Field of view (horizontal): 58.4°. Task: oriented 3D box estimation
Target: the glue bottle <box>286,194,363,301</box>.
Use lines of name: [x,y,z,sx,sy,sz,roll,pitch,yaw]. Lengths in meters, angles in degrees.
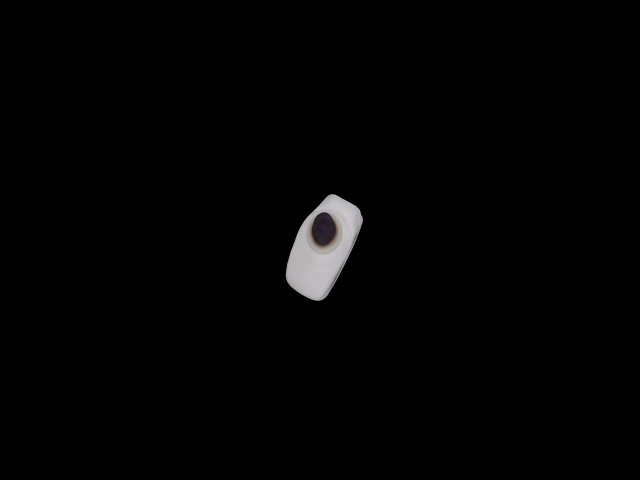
glue bottle: [0.004,0.001,0.400,0.037,0.173,0.078,28,83,4]
